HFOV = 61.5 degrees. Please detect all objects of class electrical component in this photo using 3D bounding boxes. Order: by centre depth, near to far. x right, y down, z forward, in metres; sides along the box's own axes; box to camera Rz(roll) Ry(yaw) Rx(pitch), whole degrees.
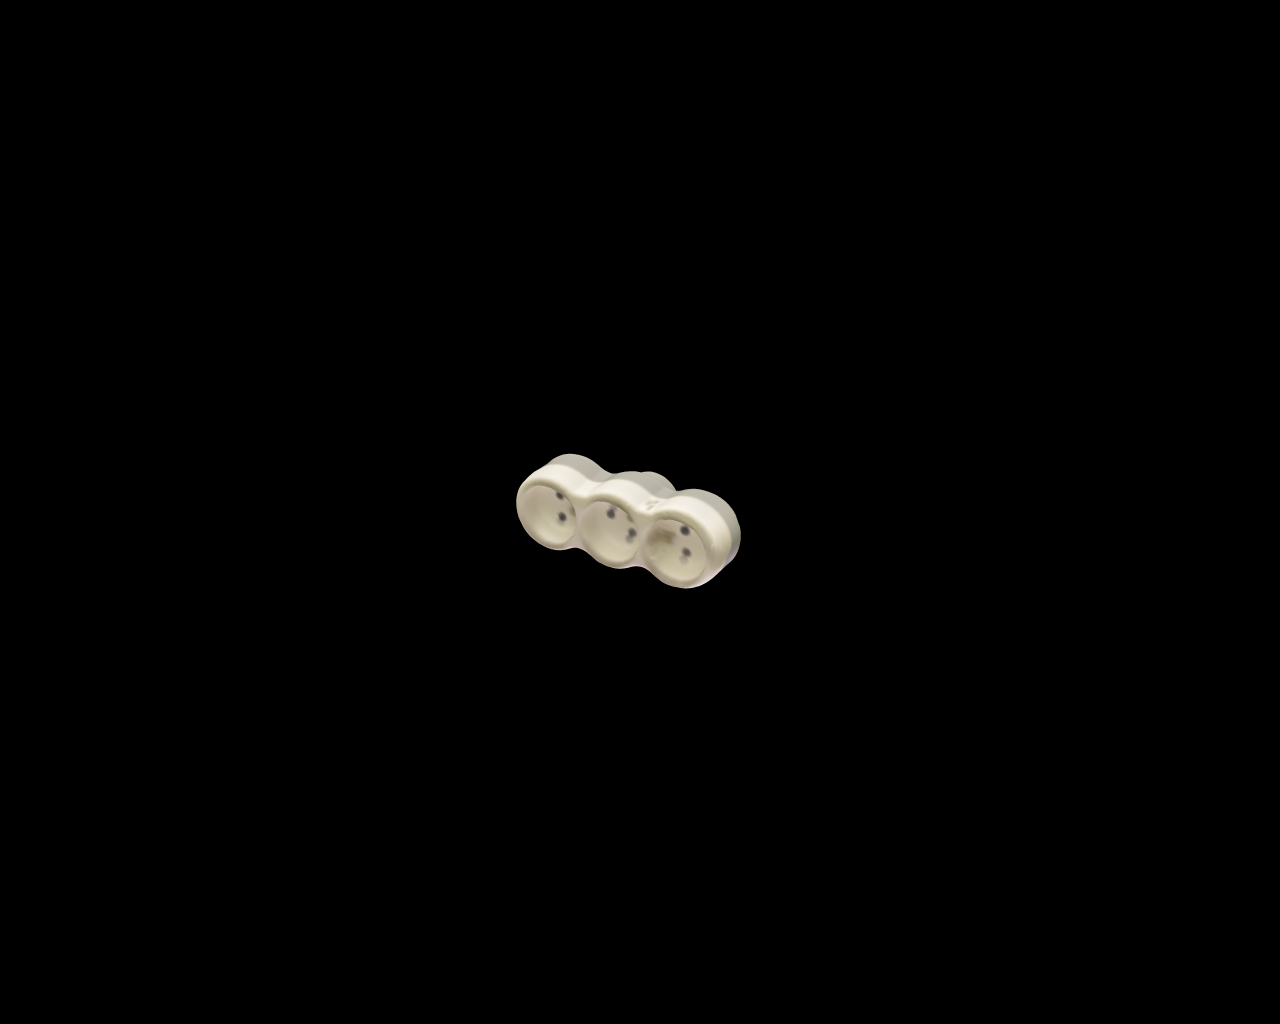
[{"bbox_3d":[0.001,-0.003,0.650,0.138,0.052,0.074,16,32,27],"label":"electrical component"}]
